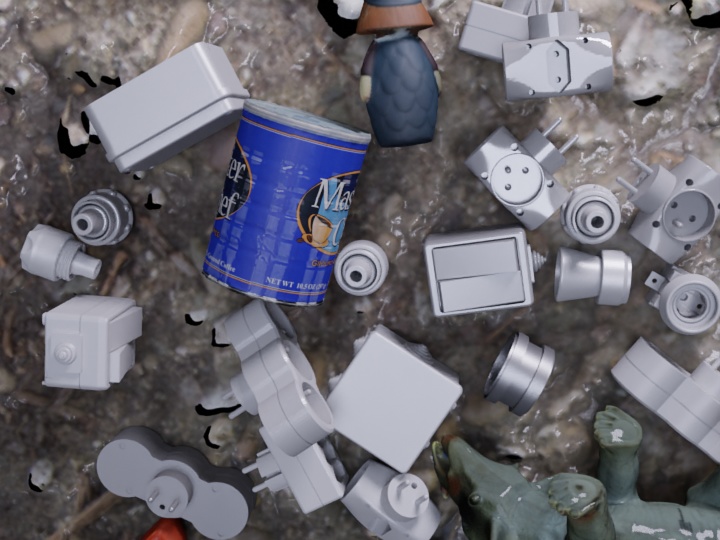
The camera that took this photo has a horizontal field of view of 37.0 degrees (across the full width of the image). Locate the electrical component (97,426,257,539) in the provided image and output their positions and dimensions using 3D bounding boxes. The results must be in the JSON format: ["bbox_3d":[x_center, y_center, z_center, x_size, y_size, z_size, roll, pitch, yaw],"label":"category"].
[{"bbox_3d":[-0.159,0.186,0.915,0.138,0.073,0.052,24,101,2],"label":"electrical component"}]

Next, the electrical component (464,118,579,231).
[{"bbox_3d":[0.137,-0.085,0.851,0.079,0.044,0.077,-44,93,11],"label":"electrical component"}]

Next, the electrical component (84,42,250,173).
[{"bbox_3d":[-0.150,-0.128,0.858,0.113,0.078,0.057,-27,93,10],"label":"electrical component"}]

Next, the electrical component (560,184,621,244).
[{"bbox_3d":[0.183,-0.041,0.845,0.048,0.062,0.048,1,100,6],"label":"electrical component"}]

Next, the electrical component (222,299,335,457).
[{"bbox_3d":[-0.080,0.093,0.873,0.074,0.052,0.138,-34,55,10],"label":"electrical component"}]

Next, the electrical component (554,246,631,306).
[{"bbox_3d":[0.186,0.005,0.861,0.055,0.045,0.045,4,100,5],"label":"electrical component"}]

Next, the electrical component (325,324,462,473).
[{"bbox_3d":[0.026,0.104,0.894,0.100,0.048,0.099,33,101,0],"label":"electrical component"}]

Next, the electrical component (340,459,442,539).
[{"bbox_3d":[0.033,0.193,0.898,0.077,0.043,0.079,37,146,-1],"label":"electrical component"}]

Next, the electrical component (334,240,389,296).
[{"bbox_3d":[0.000,0.000,0.872,0.043,0.062,0.043,1,100,6],"label":"electrical component"}]

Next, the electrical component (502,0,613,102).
[{"bbox_3d":[0.143,-0.167,0.787,0.077,0.043,0.079,-5,99,7],"label":"electrical component"}]

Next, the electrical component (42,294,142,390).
[{"bbox_3d":[-0.221,0.060,0.888,0.061,0.096,0.061,4,100,4],"label":"electrical component"}]

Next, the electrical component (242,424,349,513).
[{"bbox_3d":[-0.063,0.164,0.914,0.076,0.047,0.083,-27,96,10],"label":"electrical component"}]

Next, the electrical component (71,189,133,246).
[{"bbox_3d":[-0.218,-0.041,0.888,0.048,0.062,0.048,1,100,6],"label":"electrical component"}]

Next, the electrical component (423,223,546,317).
[{"bbox_3d":[0.101,-0.001,0.861,0.096,0.061,0.061,-7,99,7],"label":"electrical component"}]

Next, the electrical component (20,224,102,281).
[{"bbox_3d":[-0.250,-0.010,0.907,0.062,0.043,0.043,19,101,1],"label":"electrical component"}]

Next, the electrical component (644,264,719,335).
[{"bbox_3d":[0.259,0.024,0.851,0.066,0.055,0.048,30,101,0],"label":"electrical component"}]

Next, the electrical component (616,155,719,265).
[{"bbox_3d":[0.237,-0.057,0.842,0.079,0.044,0.077,34,101,-11],"label":"electrical component"}]

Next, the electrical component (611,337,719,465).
[{"bbox_3d":[0.278,0.098,0.863,0.138,0.052,0.073,38,101,-2],"label":"electrical component"}]

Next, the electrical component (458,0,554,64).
[{"bbox_3d":[0.127,-0.195,0.832,0.083,0.047,0.075,17,101,3],"label":"electrical component"}]
